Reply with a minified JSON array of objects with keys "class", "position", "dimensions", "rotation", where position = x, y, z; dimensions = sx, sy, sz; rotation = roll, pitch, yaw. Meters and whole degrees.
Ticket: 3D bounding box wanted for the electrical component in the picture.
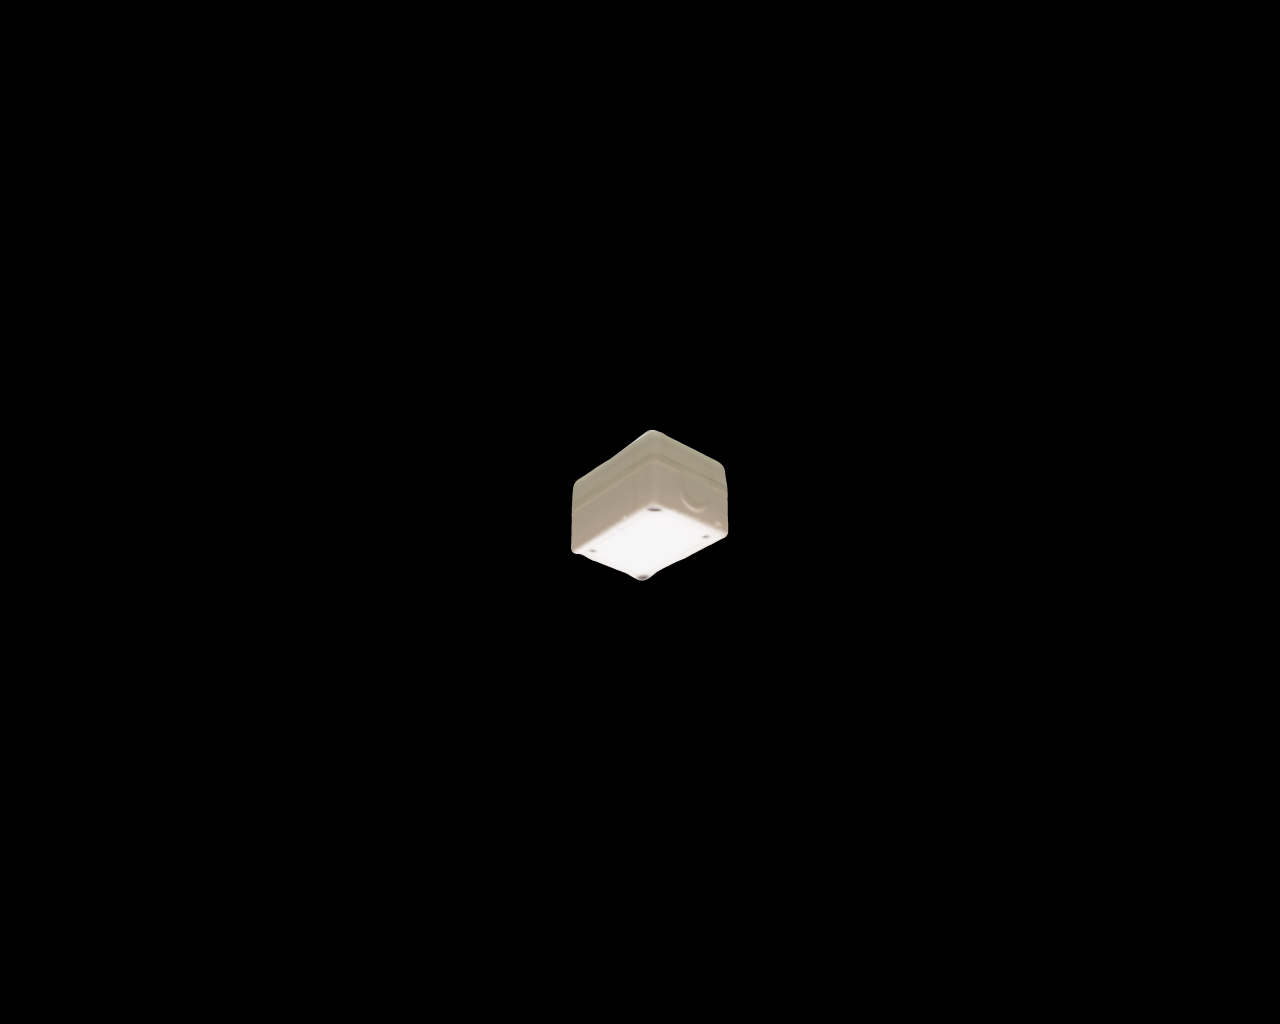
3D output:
[{"class":"electrical component","position":[0.001,-0.003,0.650],"dimensions":[0.062,0.061,0.096],"rotation":[24,-38,-34]}]
